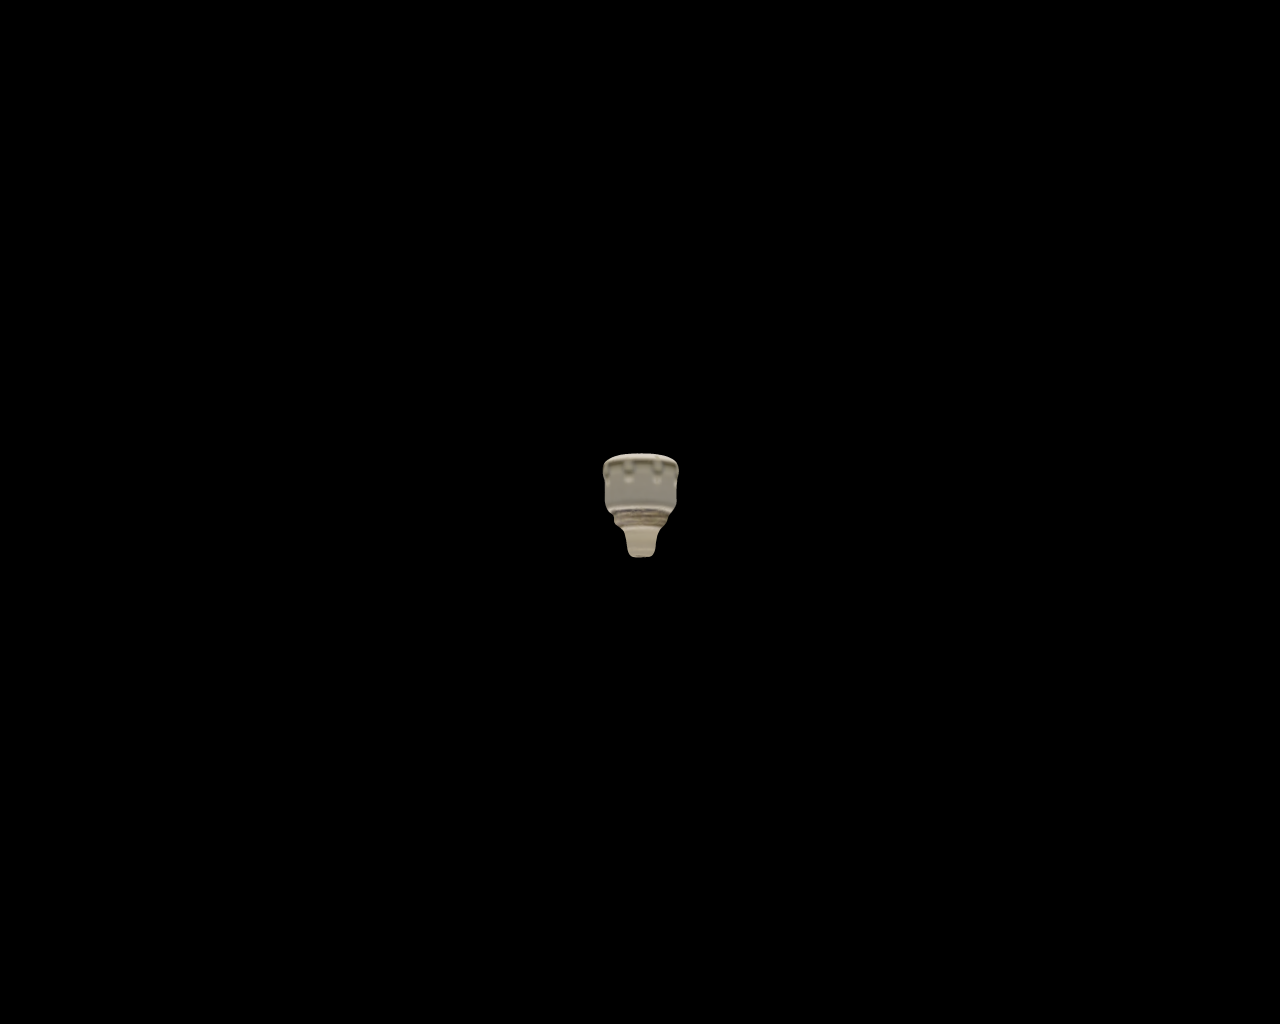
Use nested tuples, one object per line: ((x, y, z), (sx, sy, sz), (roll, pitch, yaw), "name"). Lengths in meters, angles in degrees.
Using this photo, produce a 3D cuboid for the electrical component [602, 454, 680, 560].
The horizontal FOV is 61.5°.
((0.001, -0.003, 0.650), (0.048, 0.062, 0.048), (0, -7, 0), "electrical component")
